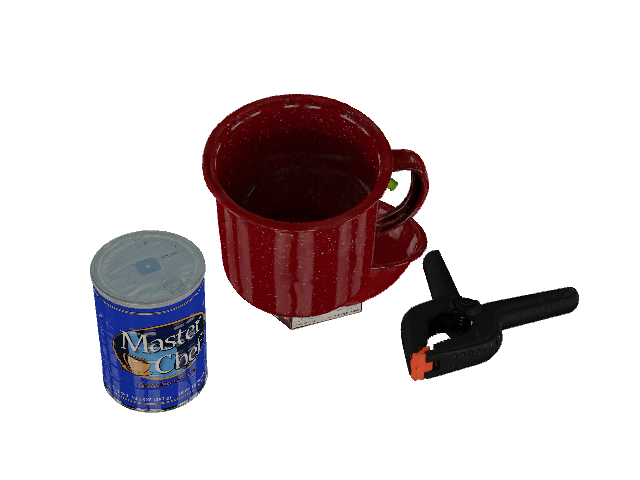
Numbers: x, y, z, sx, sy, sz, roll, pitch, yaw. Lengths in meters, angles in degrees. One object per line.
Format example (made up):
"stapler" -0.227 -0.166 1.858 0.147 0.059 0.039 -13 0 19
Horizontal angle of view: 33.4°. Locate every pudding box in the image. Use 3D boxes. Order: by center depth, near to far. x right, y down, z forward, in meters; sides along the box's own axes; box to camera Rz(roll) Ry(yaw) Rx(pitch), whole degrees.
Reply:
"pudding box" -0.014 0.074 1.407 0.113 0.039 0.090 -14 26 -29

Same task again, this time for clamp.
"clamp" 0.130 0.069 1.019 0.165 0.036 0.209 19 32 33

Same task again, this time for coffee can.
"coffee can" -0.158 0.076 1.000 0.103 0.140 0.103 2 39 -2

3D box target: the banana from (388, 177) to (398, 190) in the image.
"banana" -0.001 -0.081 1.138 0.197 0.037 0.070 -7 48 -39

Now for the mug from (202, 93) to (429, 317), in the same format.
"mug" 0.000 -0.017 0.551 0.117 0.093 0.081 -14 -38 -13

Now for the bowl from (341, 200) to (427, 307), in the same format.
"bowl" 0.002 0.009 0.867 0.162 0.055 0.162 8 23 -4
